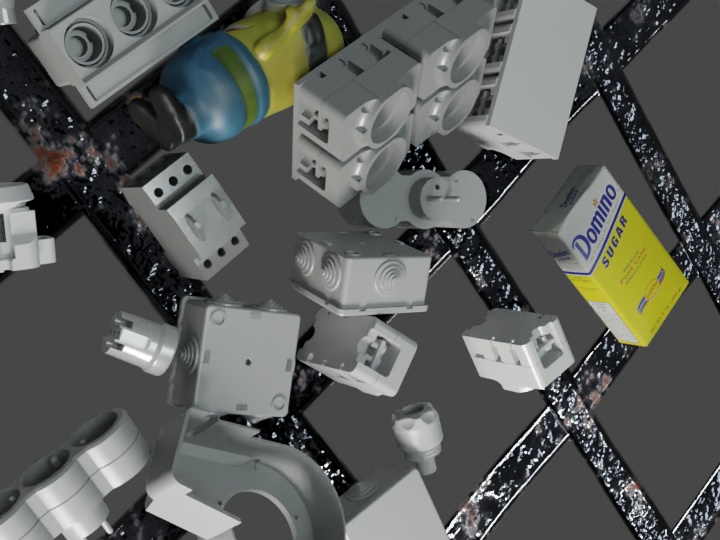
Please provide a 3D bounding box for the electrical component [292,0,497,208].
[{"bbox_3d":[0.031,-0.144,0.880,0.186,0.060,0.105,-40,155,-29],"label":"electrical component"}]

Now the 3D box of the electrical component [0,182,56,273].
[{"bbox_3d":[-0.252,-0.030,0.739,0.078,0.058,0.057,-9,101,-33],"label":"electrical component"}]

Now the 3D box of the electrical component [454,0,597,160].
[{"bbox_3d":[0.150,-0.187,0.996,0.089,0.062,0.150,20,82,-33],"label":"electrical component"}]

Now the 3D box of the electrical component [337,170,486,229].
[{"bbox_3d":[0.056,-0.062,0.934,0.138,0.074,0.052,-2,94,-34],"label":"electrical component"}]

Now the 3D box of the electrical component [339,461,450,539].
[{"bbox_3d":[0.021,0.228,0.946,0.100,0.048,0.099,-34,111,-27],"label":"electrical component"}]

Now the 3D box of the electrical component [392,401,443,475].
[{"bbox_3d":[0.054,0.153,0.967,0.043,0.043,0.062,-23,108,-31],"label":"electrical component"}]

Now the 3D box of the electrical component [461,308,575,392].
[{"bbox_3d":[0.147,0.075,0.996,0.050,0.089,0.055,-35,112,-27],"label":"electrical component"}]

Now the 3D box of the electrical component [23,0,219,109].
[{"bbox_3d":[-0.174,-0.182,0.777,0.121,0.063,0.078,-42,115,-24],"label":"electrical component"}]

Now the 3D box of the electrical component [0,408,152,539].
[{"bbox_3d":[-0.209,0.172,0.785,0.138,0.052,0.073,-40,114,-25],"label":"electrical component"}]

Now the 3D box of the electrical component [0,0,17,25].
[{"bbox_3d":[-0.249,-0.200,0.737,0.048,0.048,0.062,-16,110,-32],"label":"electrical component"}]

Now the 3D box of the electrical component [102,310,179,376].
[{"bbox_3d":[-0.167,0.054,0.814,0.046,0.040,0.040,24,80,-27],"label":"electrical component"}]

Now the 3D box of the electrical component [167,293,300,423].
[{"bbox_3d":[-0.099,0.070,0.853,0.100,0.048,0.099,8,90,-32],"label":"electrical component"}]

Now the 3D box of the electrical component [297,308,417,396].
[{"bbox_3d":[0.000,0.069,0.896,0.056,0.089,0.050,33,75,-31],"label":"electrical component"}]

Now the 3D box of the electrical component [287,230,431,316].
[{"bbox_3d":[0.000,0.000,0.887,0.100,0.100,0.048,-2,107,-34],"label":"electrical component"}]
